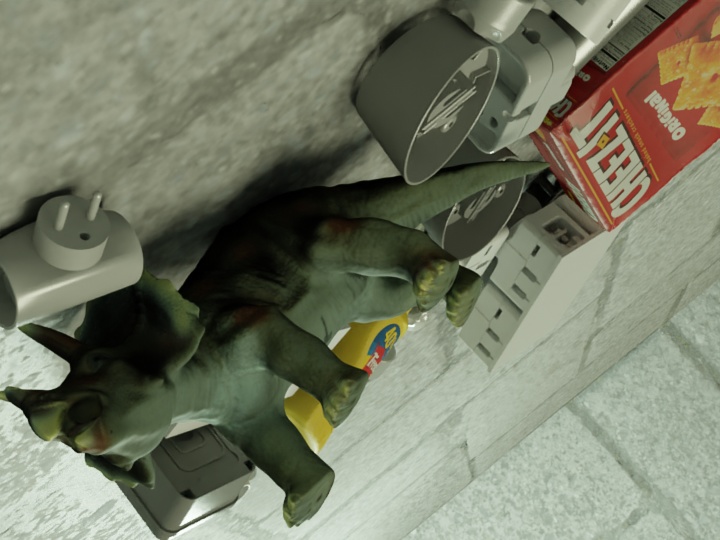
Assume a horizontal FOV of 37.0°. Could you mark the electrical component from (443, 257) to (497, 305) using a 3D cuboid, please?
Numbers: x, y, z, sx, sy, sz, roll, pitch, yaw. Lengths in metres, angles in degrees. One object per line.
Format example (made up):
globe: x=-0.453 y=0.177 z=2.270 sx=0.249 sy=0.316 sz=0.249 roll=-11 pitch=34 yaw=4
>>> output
electrical component: x=0.131 y=0.004 z=1.146 sx=0.076 sy=0.047 sz=0.083 roll=-31 pitch=159 yaw=-28

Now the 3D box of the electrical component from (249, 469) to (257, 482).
electrical component: x=-0.118 y=0.183 z=1.082 sx=0.066 sy=0.048 sz=0.055 roll=-8 pitch=136 yaw=-58

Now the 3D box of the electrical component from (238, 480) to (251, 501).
electrical component: x=-0.133 y=0.167 z=0.964 sx=0.043 sy=0.077 sz=0.079 roll=-25 pitch=156 yaw=-38

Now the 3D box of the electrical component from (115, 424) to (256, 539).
electrical component: x=-0.145 y=0.138 z=0.816 sx=0.078 sy=0.113 sz=0.057 roll=-18 pitch=149 yaw=-48

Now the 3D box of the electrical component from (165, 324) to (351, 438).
electrical component: x=-0.092 y=0.061 z=0.820 sx=0.089 sy=0.061 sz=0.150 roll=-50 pitch=159 yaw=28

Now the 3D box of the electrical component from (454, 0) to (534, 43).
electrical component: x=0.089 y=-0.175 z=0.658 sx=0.043 sy=0.043 sz=0.062 roll=-14 pitch=147 yaw=-53

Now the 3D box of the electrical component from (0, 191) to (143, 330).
electrical component: x=-0.153 y=-0.012 z=0.563 sx=0.077 sy=0.043 sz=0.079 roll=-23 pitch=155 yaw=-41

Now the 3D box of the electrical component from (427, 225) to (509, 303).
electrical component: x=0.090 y=-0.017 z=1.010 sx=0.056 sy=0.050 sz=0.089 roll=-27 pitch=157 yaw=-34

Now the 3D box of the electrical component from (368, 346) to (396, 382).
electrical component: x=0.006 y=0.099 z=1.132 sx=0.040 sy=0.040 sz=0.078 roll=-19 pitch=153 yaw=-47

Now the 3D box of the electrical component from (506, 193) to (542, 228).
electrical component: x=0.151 y=-0.050 z=1.072 sx=0.065 sy=0.044 sz=0.044 roll=-33 pitch=161 yaw=-34

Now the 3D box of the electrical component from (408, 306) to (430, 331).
electrical component: x=0.054 y=0.047 z=1.117 sx=0.035 sy=0.035 sz=0.061 roll=-36 pitch=165 yaw=-11

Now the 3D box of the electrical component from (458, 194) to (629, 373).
electrical component: x=0.174 y=0.006 z=1.064 sx=0.105 sy=0.060 sz=0.186 roll=-28 pitch=155 yaw=-36

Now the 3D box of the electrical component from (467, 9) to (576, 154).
electrical component: x=0.111 y=-0.136 z=0.772 sx=0.059 sy=0.053 sz=0.095 roll=-29 pitch=159 yaw=-29

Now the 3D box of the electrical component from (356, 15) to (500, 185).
electrical component: x=0.047 y=-0.111 z=0.690 sx=0.099 sy=0.064 sz=0.099 roll=-35 pitch=161 yaw=-14

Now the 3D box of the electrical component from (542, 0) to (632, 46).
electrical component: x=0.158 y=-0.190 z=0.739 sx=0.047 sy=0.055 sz=0.055 roll=-50 pitch=160 yaw=17

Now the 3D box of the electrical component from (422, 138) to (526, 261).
electrical component: x=0.090 y=-0.063 z=0.884 sx=0.099 sy=0.064 sz=0.099 roll=-35 pitch=161 yaw=-14
